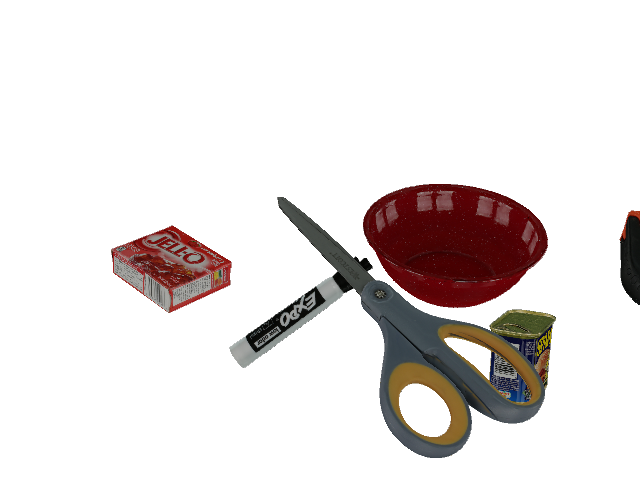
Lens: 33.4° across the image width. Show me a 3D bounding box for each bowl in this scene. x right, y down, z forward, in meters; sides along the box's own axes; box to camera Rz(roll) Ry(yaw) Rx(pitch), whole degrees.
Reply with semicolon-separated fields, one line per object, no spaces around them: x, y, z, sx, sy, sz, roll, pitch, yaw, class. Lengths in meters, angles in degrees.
0.116;0.011;0.947;0.162;0.055;0.162;2;33;-1;bowl

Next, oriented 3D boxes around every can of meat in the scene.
0.222;0.130;1.184;0.058;0.084;0.102;7;12;24;can of meat

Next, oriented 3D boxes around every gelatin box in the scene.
-0.138;0.024;0.983;0.073;0.030;0.089;-24;41;-39;gelatin box

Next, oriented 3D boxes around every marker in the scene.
-0.013;0.051;0.783;0.121;0.020;0.020;-36;-2;3;marker

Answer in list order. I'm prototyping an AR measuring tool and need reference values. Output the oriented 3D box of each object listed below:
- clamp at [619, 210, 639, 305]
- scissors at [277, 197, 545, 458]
0.265;0.042;0.708;0.120;0.039;0.171;-2;45;-19;clamp
0.027;0.048;0.594;0.202;0.016;0.096;31;52;21;scissors
